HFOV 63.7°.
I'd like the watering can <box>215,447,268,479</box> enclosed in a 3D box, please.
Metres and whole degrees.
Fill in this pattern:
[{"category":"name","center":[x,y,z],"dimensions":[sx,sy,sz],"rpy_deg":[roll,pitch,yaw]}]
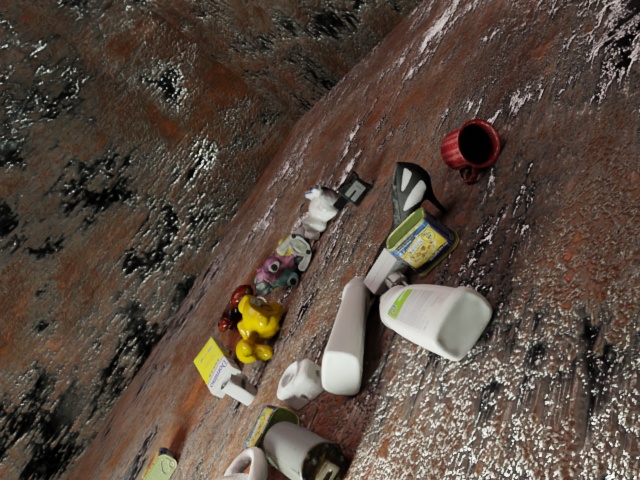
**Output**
[{"category":"watering can","center":[-0.173,0.497,0.872],"dimensions":[0.103,0.341,0.230],"rpy_deg":[26,36,-11]}]

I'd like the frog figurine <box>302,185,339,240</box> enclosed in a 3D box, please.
[{"category":"frog figurine","center":[0.005,-0.081,1.602],"dimensions":[0.123,0.161,0.136],"rpy_deg":[2,-11,-36]}]
